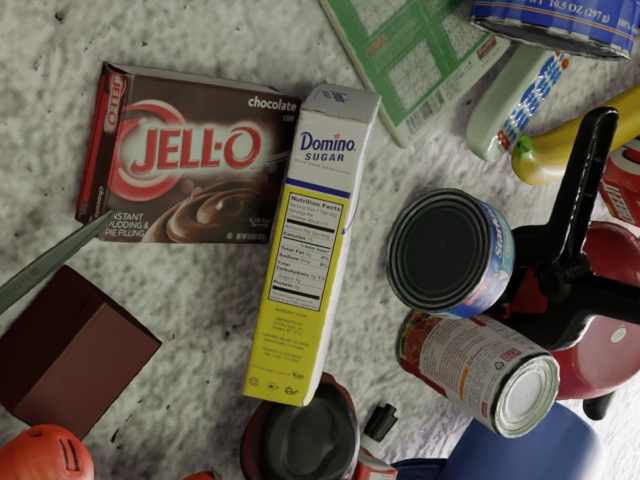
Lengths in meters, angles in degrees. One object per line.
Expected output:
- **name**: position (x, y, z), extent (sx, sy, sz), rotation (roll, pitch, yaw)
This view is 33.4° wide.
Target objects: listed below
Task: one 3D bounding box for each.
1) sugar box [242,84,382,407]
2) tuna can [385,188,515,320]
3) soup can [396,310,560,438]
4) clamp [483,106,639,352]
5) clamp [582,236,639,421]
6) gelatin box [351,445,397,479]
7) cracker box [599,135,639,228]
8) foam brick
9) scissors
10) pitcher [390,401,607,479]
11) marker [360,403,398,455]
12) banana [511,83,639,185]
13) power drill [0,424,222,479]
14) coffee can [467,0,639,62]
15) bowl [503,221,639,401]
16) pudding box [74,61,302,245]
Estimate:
- **sugar box**: position (-0.004, 0.001, 0.634), extent (0.048, 0.093, 0.176), rotation (11, 108, 4)
- **tuna can**: position (0.087, 0.010, 0.718), extent (0.033, 0.086, 0.086), rotation (20, 99, -46)
- **soup can**: position (0.113, 0.089, 0.768), extent (0.068, 0.102, 0.068), rotation (-19, 123, -32)
- **clamp**: position (0.179, 0.030, 0.748), extent (0.036, 0.164, 0.210), rotation (-14, 156, -34)
- **clamp**: position (0.279, 0.081, 0.949), extent (0.120, 0.039, 0.171), rotation (-27, 121, -33)
- **gelatin box**: position (0.018, 0.181, 0.738), extent (0.030, 0.089, 0.073), rotation (13, 89, -19)
- **cracker box**: position (0.338, -0.061, 0.800), extent (0.164, 0.214, 0.072), rotation (-49, 132, -9)
- **foam brick**: position (-0.137, 0.064, 0.582), extent (0.078, 0.053, 0.051), rotation (-50, 134, -7)
- **scissors**: position (-0.182, 0.063, 0.551), extent (0.201, 0.016, 0.096), rotation (-28, 134, -15)
- **pitcher**: position (0.113, 0.230, 0.807), extent (0.149, 0.145, 0.242), rotation (53, 56, -29)
- **marker**: position (0.020, 0.174, 0.794), extent (0.020, 0.020, 0.121), rotation (35, 87, -45)
- **banana**: position (0.206, -0.081, 0.788), extent (0.197, 0.070, 0.037), rotation (-26, 84, -28)
- **power drill**: position (-0.150, 0.176, 0.601), extent (0.185, 0.057, 0.187), rotation (-37, 148, 21)
- **coffee can**: position (0.157, -0.189, 0.648), extent (0.102, 0.103, 0.140), rotation (7, 100, -42)
- **bowl**: position (0.223, 0.069, 0.861), extent (0.161, 0.055, 0.162), rotation (-10, 113, -24)
- **pudding box**: position (-0.072, -0.045, 0.588), extent (0.113, 0.039, 0.090), rotation (0, 111, -40)
